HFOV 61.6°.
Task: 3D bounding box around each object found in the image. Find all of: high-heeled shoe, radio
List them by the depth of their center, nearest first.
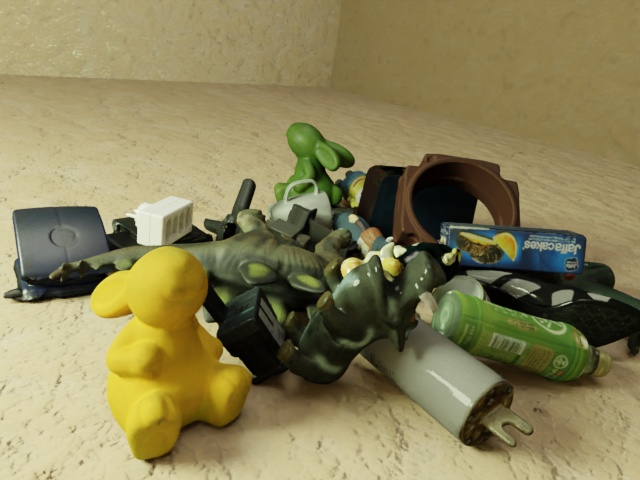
[{"bbox_3d":[0.313,0.082,0.766,0.249,0.086,0.145,3,26,9],"label":"high-heeled shoe"},{"bbox_3d":[0.193,-0.072,1.054,0.229,0.131,0.073,0,24,-20],"label":"radio"}]

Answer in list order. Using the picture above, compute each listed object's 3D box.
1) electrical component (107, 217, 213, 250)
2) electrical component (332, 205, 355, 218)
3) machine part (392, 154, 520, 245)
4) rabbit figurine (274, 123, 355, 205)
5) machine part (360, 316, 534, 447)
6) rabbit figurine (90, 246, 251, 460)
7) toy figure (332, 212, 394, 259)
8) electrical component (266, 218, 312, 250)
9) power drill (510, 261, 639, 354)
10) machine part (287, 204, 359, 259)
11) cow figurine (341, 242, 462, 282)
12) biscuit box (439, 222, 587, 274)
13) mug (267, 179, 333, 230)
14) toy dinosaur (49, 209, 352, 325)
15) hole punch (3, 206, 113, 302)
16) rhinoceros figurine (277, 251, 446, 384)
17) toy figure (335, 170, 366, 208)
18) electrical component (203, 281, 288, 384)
[{"bbox_3d":[-0.243,0.007,0.789,0.115,0.058,0.134,24,25,37],"label":"electrical component"},{"bbox_3d":[0.043,-0.053,1.095,0.063,0.021,0.094,12,21,7],"label":"electrical component"},{"bbox_3d":[0.230,-0.041,0.910,0.202,0.087,0.201,10,63,-1],"label":"machine part"},{"bbox_3d":[-0.020,-0.151,1.080,0.159,0.170,0.121,2,18,30],"label":"rabbit figurine"},{"bbox_3d":[0.115,0.136,0.577,0.079,0.079,0.243,-8,28,-36],"label":"machine part"},{"bbox_3d":[-0.139,0.079,0.495,0.122,0.173,0.163,-11,33,-33],"label":"rabbit figurine"},{"bbox_3d":[0.077,0.001,0.920,0.064,0.058,0.155,46,-4,-40],"label":"toy figure"},{"bbox_3d":[-0.060,0.001,0.858,0.102,0.078,0.045,28,53,28],"label":"electrical component"},{"bbox_3d":[0.407,0.091,0.818,0.232,0.085,0.207,-1,16,-31],"label":"power drill"},{"bbox_3d":[-0.002,-0.003,0.897,0.139,0.084,0.039,30,4,19],"label":"machine part"},{"bbox_3d":[0.105,0.037,0.661,0.098,0.068,0.167,-18,-9,40],"label":"cow figurine"},{"bbox_3d":[0.283,0.011,0.798,0.203,0.059,0.063,4,7,1],"label":"biscuit box"},{"bbox_3d":[-0.039,-0.051,0.958,0.107,0.109,0.081,-12,31,-14],"label":"mug"},{"bbox_3d":[-0.082,0.039,0.704,0.471,0.105,0.199,4,22,-14],"label":"toy dinosaur"},{"bbox_3d":[-0.334,0.015,0.697,0.142,0.092,0.116,-3,28,-36],"label":"hole punch"},{"bbox_3d":[0.041,0.079,0.546,0.112,0.190,0.073,41,20,-12],"label":"rhinoceros figurine"},{"bbox_3d":[0.099,-0.100,1.156,0.089,0.082,0.180,26,7,-26],"label":"toy figure"},{"bbox_3d":[-0.080,0.086,0.575,0.048,0.119,0.075,-27,18,10],"label":"electrical component"}]
